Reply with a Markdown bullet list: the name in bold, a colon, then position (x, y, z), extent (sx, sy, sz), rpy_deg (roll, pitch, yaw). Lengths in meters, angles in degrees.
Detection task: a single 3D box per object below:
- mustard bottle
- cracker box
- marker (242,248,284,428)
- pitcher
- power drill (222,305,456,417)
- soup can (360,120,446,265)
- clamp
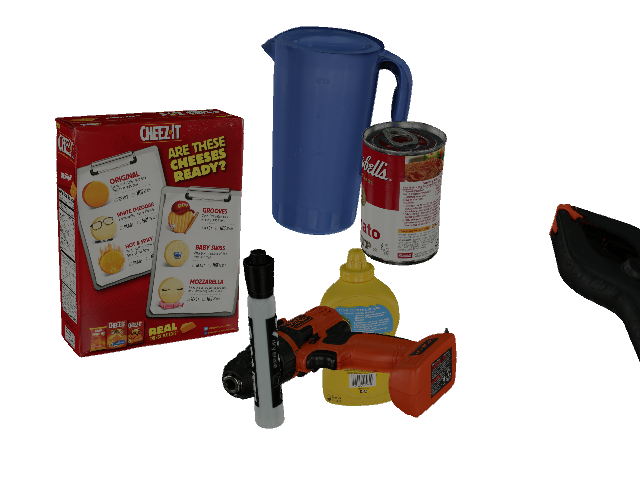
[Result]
- **mustard bottle**: position (0.046, 0.102, 1.278), extent (0.096, 0.192, 0.058), rpy_deg (-3, 20, 1)
- **cracker box**: position (-0.160, -0.011, 1.000), extent (0.163, 0.214, 0.072), rpy_deg (-7, 18, -30)
- **marker**: position (-0.035, 0.061, 0.661), extent (0.020, 0.121, 0.020), rpy_deg (-2, 25, 1)
- **pitcher**: position (0.011, -0.133, 1.311), extent (0.144, 0.243, 0.149), rpy_deg (-9, 27, -28)
- **power drill**: position (0.022, 0.117, 1.020), extent (0.188, 0.057, 0.184), rpy_deg (9, 21, 29)
- **soup can**: position (0.067, -0.039, 0.879), extent (0.068, 0.102, 0.068), rpy_deg (0, 27, 0)
- **clamp**: position (0.228, 0.032, 0.726), extent (0.120, 0.039, 0.172), rpy_deg (-6, 44, -28)
